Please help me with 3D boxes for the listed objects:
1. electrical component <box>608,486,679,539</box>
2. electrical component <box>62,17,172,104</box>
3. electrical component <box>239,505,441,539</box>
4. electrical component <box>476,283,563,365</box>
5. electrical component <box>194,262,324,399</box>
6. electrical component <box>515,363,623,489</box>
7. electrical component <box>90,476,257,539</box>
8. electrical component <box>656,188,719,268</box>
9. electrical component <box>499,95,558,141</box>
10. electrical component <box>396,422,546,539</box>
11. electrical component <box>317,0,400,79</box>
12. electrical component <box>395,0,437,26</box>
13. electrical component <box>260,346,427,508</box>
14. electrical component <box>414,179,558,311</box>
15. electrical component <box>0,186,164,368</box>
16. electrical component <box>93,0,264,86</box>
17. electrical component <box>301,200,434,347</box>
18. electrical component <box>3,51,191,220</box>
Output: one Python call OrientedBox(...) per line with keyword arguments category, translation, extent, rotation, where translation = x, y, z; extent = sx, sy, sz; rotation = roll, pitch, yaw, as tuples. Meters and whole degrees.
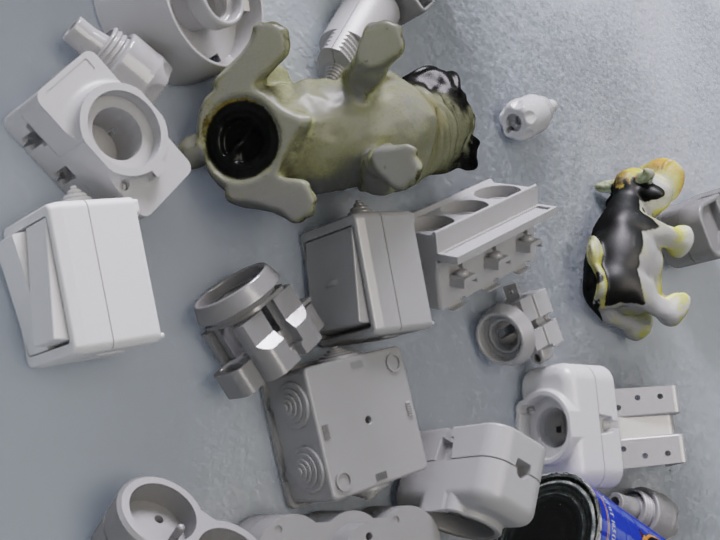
OrientedBox(category="electrical component", translation=(0.226, 0.197, 0.873), extent=(0.062, 0.043, 0.043), rotation=(26, 63, -32))
OrientedBox(category="electrical component", translation=(-0.147, -0.124, 0.641), extent=(0.062, 0.043, 0.043), rotation=(39, 56, -26))
OrientedBox(category="electrical component", translation=(-0.004, 0.172, 0.655), extent=(0.138, 0.074, 0.052), rotation=(5, 77, -36))
OrientedBox(category="electrical component", translation=(0.121, 0.045, 0.823), extent=(0.055, 0.048, 0.066), rotation=(-21, 92, -50))
OrientedBox(category="electrical component", translation=(-0.065, 0.033, 0.660), extent=(0.078, 0.058, 0.057), rotation=(-43, 109, -39))
OrientedBox(category="electrical component", translation=(0.160, 0.121, 0.830), extent=(0.059, 0.054, 0.095), rotation=(7, 74, -39))
OrientedBox(category="electrical component", translation=(-0.088, 0.180, 0.591), extent=(0.138, 0.073, 0.052), rotation=(34, 27, 0))
OrientedBox(category="electrical component", translation=(0.322, -0.040, 1.009), extent=(0.095, 0.059, 0.053), rotation=(-25, 95, -42))
OrientedBox(category="electrical component", translation=(0.145, -0.130, 0.899), extent=(0.061, 0.035, 0.035), rotation=(-28, 97, -44))
OrientedBox(category="electrical component", translation=(0.072, 0.143, 0.721), extent=(0.054, 0.095, 0.059), rotation=(33, 59, -30))
OrientedBox(category="electrical component", translation=(-0.006, -0.162, 0.773), extent=(0.043, 0.043, 0.081), rotation=(42, 55, -24))
OrientedBox(category="electrical component", translation=(0.024, -0.253, 0.815), extent=(0.108, 0.056, 0.108), rotation=(50, 52, -18))
OrientedBox(category="electrical component", translation=(-0.009, 0.099, 0.694), extent=(0.100, 0.048, 0.099), rotation=(-10, 85, -42))
OrientedBox(category="electrical component", translation=(0.079, -0.019, 0.791), extent=(0.121, 0.079, 0.063), rotation=(-25, 117, -42))
OrientedBox(category="electrical component", translation=(-0.156, 0.001, 0.586), extent=(0.061, 0.062, 0.096), rotation=(-8, 83, -42))
OrientedBox(category="electrical component", translation=(-0.111, -0.169, 0.686), extent=(0.099, 0.064, 0.099), rotation=(12, 75, -52))
OrientedBox(category="electrical component", translation=(0.000, 0.000, 0.720), extent=(0.061, 0.062, 0.096), rotation=(-4, 81, -41))
OrientedBox(category="electrical component", translation=(-0.148, -0.073, 0.617), extent=(0.089, 0.056, 0.050), rotation=(50, 52, -19))
